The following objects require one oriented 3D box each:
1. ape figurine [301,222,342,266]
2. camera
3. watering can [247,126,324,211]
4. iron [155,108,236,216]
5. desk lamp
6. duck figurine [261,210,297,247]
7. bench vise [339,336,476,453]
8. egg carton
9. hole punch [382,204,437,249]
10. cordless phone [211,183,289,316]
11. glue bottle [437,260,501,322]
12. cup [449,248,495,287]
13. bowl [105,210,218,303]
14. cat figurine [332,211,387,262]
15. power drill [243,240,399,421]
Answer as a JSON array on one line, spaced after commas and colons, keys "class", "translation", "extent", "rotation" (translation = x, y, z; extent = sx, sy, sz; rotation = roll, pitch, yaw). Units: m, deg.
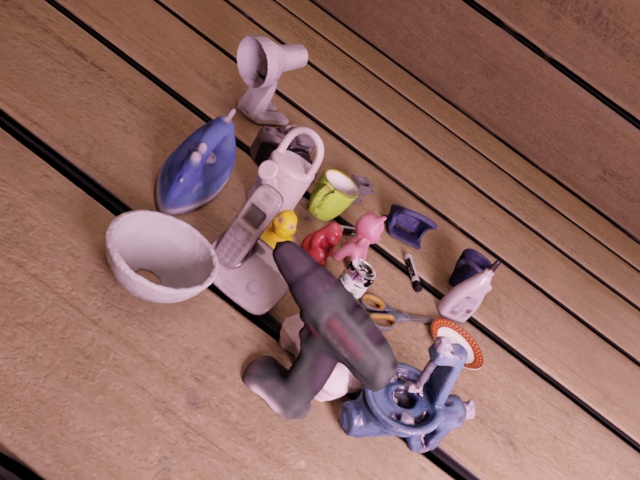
[{"class": "ape figurine", "translation": [0.010, 0.004, 1.125], "extent": [0.078, 0.092, 0.076], "rotation": [-7, 50, -51]}, {"class": "camera", "translation": [-0.068, -0.195, 1.322], "extent": [0.144, 0.100, 0.136], "rotation": [10, 38, -38]}, {"class": "watering can", "translation": [-0.063, -0.136, 1.148], "extent": [0.101, 0.194, 0.173], "rotation": [33, 29, -5]}, {"class": "iron", "translation": [-0.219, -0.153, 1.062], "extent": [0.119, 0.141, 0.258], "rotation": [30, 30, -9]}, {"class": "desk lamp", "translation": [-0.130, -0.408, 1.449], "extent": [0.117, 0.213, 0.204], "rotation": [48, 32, 21]}, {"class": "duck figurine", "translation": [-0.073, -0.021, 1.081], "extent": [0.077, 0.086, 0.104], "rotation": [31, 30, -9]}, {"class": "bench vise", "translation": [0.157, 0.216, 0.842], "extent": [0.208, 0.219, 0.121], "rotation": [4, 42, -43]}, {"class": "egg carton", "translation": [0.007, 0.177, 0.894], "extent": [0.108, 0.069, 0.150], "rotation": [-4, 48, -48]}, {"class": "hole punch", "translation": [0.223, -0.049, 1.426], "extent": [0.109, 0.091, 0.101], "rotation": [25, 31, -19]}, {"class": "cordless phone", "translation": [-0.092, 0.015, 0.908], "extent": [0.147, 0.185, 0.094], "rotation": [38, 29, 5]}, {"class": "glue bottle", "translation": [0.331, 0.105, 1.232], "extent": [0.078, 0.173, 0.037], "rotation": [20, 33, -25]}, {"class": "cup", "translation": [0.345, 0.081, 1.361], "extent": [0.118, 0.095, 0.091], "rotation": [6, 41, -42]}, {"class": "bowl", "translation": [-0.239, 0.036, 0.836], "extent": [0.168, 0.074, 0.167], "rotation": [26, 31, -17]}, {"class": "cat figurine", "translation": [0.093, -0.008, 1.203], "extent": [0.067, 0.117, 0.128], "rotation": [37, 29, 2]}, {"class": "power drill", "translation": [-0.016, 0.140, 0.782], "extent": [0.229, 0.208, 0.076], "rotation": [39, 29, 7]}]
